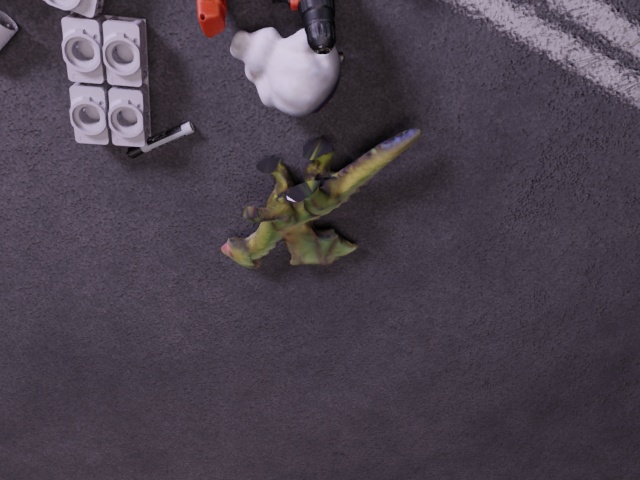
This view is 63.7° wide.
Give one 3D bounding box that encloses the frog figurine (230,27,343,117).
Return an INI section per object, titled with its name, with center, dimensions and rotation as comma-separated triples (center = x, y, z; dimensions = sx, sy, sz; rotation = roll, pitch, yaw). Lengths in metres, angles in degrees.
[frog figurine]
center = -0.052, -0.264, 0.773
dimensions = 0.158, 0.126, 0.135
rotation = 24, 135, -33

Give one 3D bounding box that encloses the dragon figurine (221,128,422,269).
[dragon figurine]
center = 0.003, -0.047, 0.936
dimensions = 0.410, 0.125, 0.237
rotation = -17, 139, 5
